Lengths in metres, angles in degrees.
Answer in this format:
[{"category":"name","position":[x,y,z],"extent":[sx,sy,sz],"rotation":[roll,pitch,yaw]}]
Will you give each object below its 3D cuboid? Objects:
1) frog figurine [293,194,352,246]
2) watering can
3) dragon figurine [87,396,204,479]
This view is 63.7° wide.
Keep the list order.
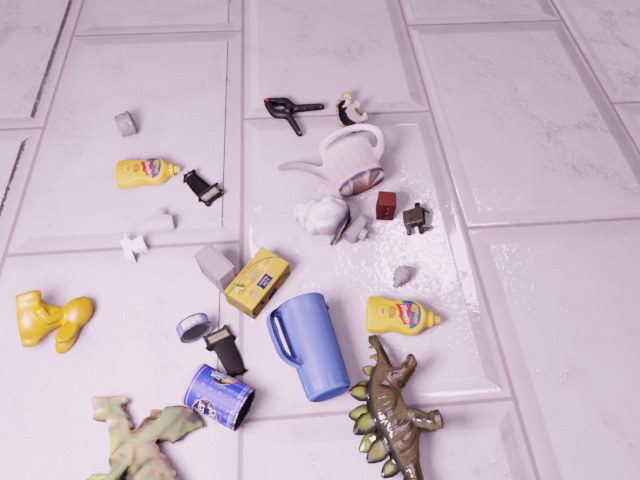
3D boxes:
[{"category":"frog figurine","position":[0.005,-0.075,1.494],"extent":[0.160,0.121,0.138],"rotation":[31,80,5]},{"category":"watering can","position":[0.056,-0.229,1.607],"extent":[0.347,0.102,0.228],"rotation":[-26,68,5]},{"category":"dragon figurine","position":[-0.354,0.472,1.128],"extent":[0.412,0.119,0.248],"rotation":[24,51,13]}]
